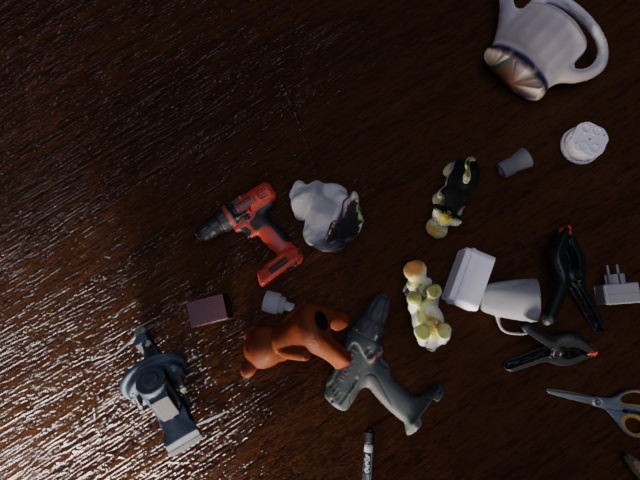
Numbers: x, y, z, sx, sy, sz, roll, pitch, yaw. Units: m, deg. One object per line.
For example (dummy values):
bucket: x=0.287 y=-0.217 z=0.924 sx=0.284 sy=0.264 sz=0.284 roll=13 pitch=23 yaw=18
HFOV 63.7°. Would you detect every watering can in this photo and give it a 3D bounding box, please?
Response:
watering can: x=0.431 y=-0.440 z=1.082 sx=0.349 sy=0.103 sz=0.225 roll=43 pitch=85 yaw=8

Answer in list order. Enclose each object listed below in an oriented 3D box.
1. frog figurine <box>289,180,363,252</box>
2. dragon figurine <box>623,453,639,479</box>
frog figurine: x=0.003 y=-0.053 z=1.045 sx=0.160 sy=0.122 sz=0.137 roll=21 pitch=90 yaw=42
dragon figurine: x=0.714 y=0.521 z=0.831 sx=0.411 sy=0.242 sz=0.122 roll=35 pitch=89 yaw=5
